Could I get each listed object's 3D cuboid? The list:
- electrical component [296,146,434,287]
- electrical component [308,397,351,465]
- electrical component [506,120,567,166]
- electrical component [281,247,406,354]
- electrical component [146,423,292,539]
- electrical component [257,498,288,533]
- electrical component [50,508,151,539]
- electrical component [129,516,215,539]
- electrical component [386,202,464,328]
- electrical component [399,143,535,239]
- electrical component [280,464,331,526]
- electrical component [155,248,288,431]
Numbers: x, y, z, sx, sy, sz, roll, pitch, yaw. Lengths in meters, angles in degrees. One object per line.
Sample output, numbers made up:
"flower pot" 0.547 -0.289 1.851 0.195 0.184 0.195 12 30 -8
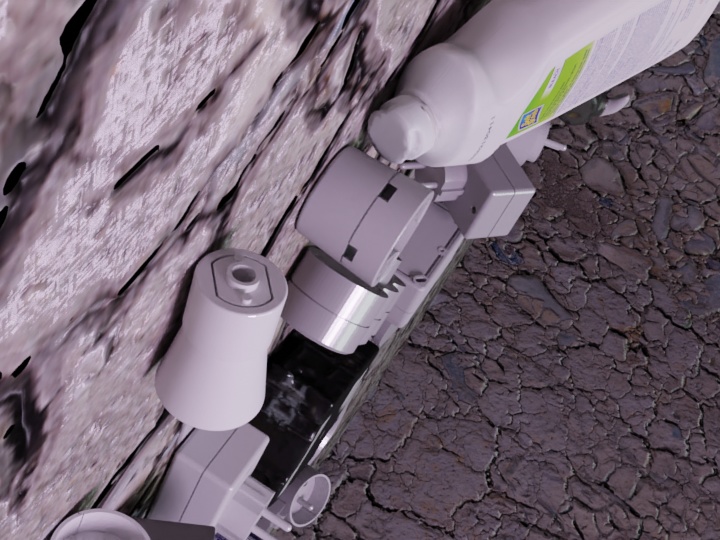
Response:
"electrical component" 0.002 -0.027 0.523 0.055 0.047 0.055 -56 174 -9
"electrical component" -0.054 0.120 0.892 0.099 0.064 0.099 -52 -171 12
"electrical component" 0.124 -0.106 0.833 0.138 0.074 0.052 -105 -145 -82
"electrical component" 0.000 0.000 0.631 0.073 0.052 0.138 -58 174 7
"electrical component" -0.075 0.135 0.626 0.047 0.076 0.083 -52 173 -49
"electrical component" -0.106 0.203 0.796 0.121 0.063 0.078 -61 173 36
"electrical component" -0.119 0.142 0.461 0.043 0.043 0.081 -50 171 -49
"electrical component" -0.116 0.177 0.541 0.108 0.060 0.108 -165 -90 -83
"electrical component" 0.026 -0.007 0.761 0.096 0.062 0.061 -52 172 -38
"electrical component" 0.063 -0.066 0.737 0.076 0.083 0.047 -6 143 -30
"electrical component" -0.067 0.158 0.826 0.043 0.081 0.043 -28 130 -40
"electrical component" -0.051 0.024 0.408 0.044 0.044 0.065 -50 167 -48
